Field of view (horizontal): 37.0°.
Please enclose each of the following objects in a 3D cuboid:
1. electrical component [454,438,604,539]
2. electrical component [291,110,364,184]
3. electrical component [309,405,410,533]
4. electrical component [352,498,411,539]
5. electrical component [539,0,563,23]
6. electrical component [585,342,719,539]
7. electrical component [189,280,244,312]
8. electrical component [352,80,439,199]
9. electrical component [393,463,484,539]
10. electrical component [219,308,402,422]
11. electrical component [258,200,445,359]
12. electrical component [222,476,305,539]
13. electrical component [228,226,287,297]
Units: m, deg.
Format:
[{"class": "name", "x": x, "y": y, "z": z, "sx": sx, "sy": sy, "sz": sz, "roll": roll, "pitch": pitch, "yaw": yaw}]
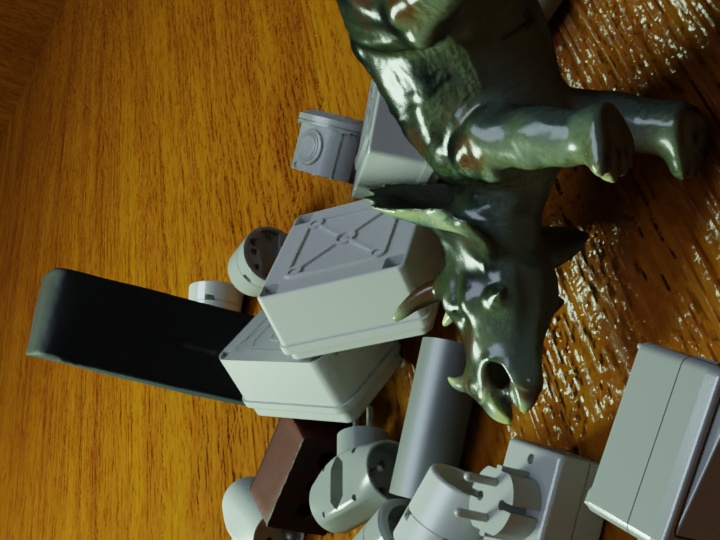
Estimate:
[{"class": "electrical component", "x": 0.083, "y": 0.123, "z": 0.561, "sx": 0.047, "sy": 0.077, "sz": 0.065, "roll": 8, "pitch": 82, "yaw": 63}, {"class": "electrical component", "x": -0.015, "y": -0.099, "z": 0.878, "sx": 0.080, "sy": 0.080, "sz": 0.051, "roll": 27, "pitch": 104, "yaw": 63}, {"class": "electrical component", "x": 0.002, "y": 0.133, "z": 0.745, "sx": 0.077, "sy": 0.043, "sz": 0.079, "roll": -40, "pitch": 41, "yaw": 47}, {"class": "electrical component", "x": 0.023, "y": 0.214, "z": 0.647, "sx": 0.073, "sy": 0.052, "sz": 0.138, "roll": -55, "pitch": 31, "yaw": 31}, {"class": "electrical component", "x": 0.089, "y": -0.196, "z": 0.767, "sx": 0.073, "sy": 0.052, "sz": 0.138, "roll": -57, "pitch": 31, "yaw": 29}, {"class": "electrical component", "x": 0.149, "y": 0.088, "z": 0.473, "sx": 0.061, "sy": 0.062, "sz": 0.096, "roll": 21, "pitch": 93, "yaw": 63}, {"class": "electrical component", "x": -0.144, "y": 0.041, "z": 1.068, "sx": 0.055, "sy": 0.055, "sz": 0.047, "roll": -26, "pitch": 55, "yaw": 55}, {"class": "electrical component", "x": 0.034, "y": -0.111, "z": 0.778, "sx": 0.108, "sy": 0.056, "sz": 0.108, "roll": 116, "pitch": 164, "yaw": -75}, {"class": "electrical component", "x": 0.054, "y": 0.146, "z": 0.629, "sx": 0.047, "sy": 0.055, "sz": 0.055, "roll": -65, "pitch": 27, "yaw": 7}, {"class": "electrical component", "x": -0.035, "y": 0.064, "z": 0.783, "sx": 0.113, "sy": 0.057, "sz": 0.078, "roll": -3, "pitch": 35, "yaw": 43}, {"class": "electrical component", "x": 0.000, "y": 0.000, "z": 0.730, "sx": 0.109, "sy": 0.056, "sz": 0.108, "roll": -13, "pitch": 30, "yaw": 22}, {"class": "electrical component", "x": -0.083, "y": 0.215, "z": 0.859, "sx": 0.077, "sy": 0.043, "sz": 0.079, "roll": 21, "pitch": 93, "yaw": 63}, {"class": "electrical component", "x": -0.091, "y": -0.006, "z": 0.995, "sx": 0.047, "sy": 0.055, "sz": 0.055, "roll": -38, "pitch": 43, "yaw": 54}]
